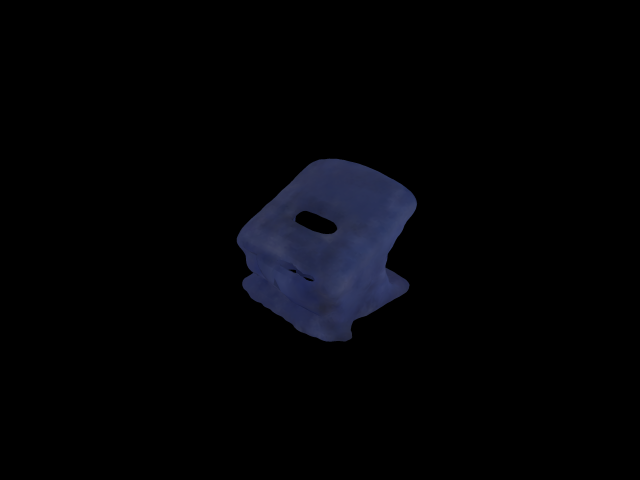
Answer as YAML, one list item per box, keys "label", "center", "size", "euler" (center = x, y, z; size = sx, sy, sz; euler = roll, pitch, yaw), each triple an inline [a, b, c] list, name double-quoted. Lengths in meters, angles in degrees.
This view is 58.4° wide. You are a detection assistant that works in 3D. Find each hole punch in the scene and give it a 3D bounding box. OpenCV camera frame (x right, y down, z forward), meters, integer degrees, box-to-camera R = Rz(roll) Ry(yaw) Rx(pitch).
- label: "hole punch"
  center: [0.004, 0.001, 0.400]
  size: [0.101, 0.091, 0.108]
  euler: [-25, 37, -38]
